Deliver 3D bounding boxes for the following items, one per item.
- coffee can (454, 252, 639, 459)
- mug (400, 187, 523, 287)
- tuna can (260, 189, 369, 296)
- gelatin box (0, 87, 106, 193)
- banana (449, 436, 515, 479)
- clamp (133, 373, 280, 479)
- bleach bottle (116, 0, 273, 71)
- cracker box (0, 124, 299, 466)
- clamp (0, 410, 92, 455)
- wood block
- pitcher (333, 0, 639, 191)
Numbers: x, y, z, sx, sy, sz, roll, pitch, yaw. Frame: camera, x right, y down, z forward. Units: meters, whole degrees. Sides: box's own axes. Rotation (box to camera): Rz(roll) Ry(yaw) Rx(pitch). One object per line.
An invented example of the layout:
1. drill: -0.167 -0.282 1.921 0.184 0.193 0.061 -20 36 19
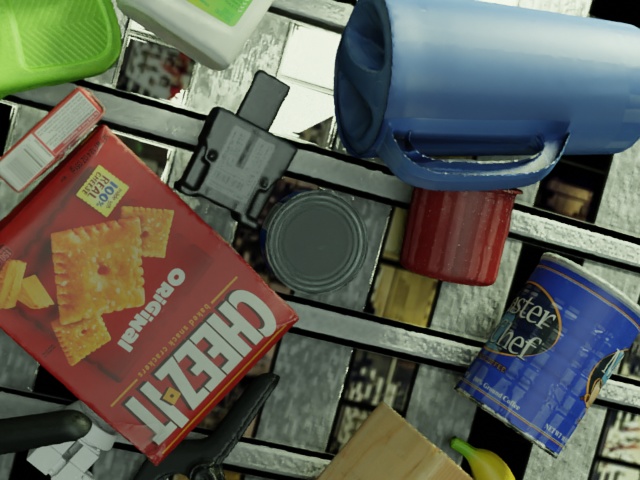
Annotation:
1. coffee can: 0.193 0.096 0.895 0.102 0.103 0.140 35 87 -15
2. mug: 0.119 -0.010 0.882 0.117 0.093 0.081 2 102 -50
3. tuna can: -0.006 0.001 0.873 0.086 0.034 0.086 -1 96 -14
4. gelatin box: -0.201 -0.075 0.797 0.089 0.073 0.030 -44 104 -7
5. banana: 0.142 0.268 0.938 0.069 0.037 0.198 3 94 3
6. clamp: -0.086 0.180 0.857 0.171 0.039 0.120 -15 71 4
7. bleach bottle: -0.050 -0.260 0.822 0.102 0.068 0.251 31 86 -17
8. cracker box: -0.148 0.042 0.823 0.164 0.072 0.213 -46 104 -5
9. clamp: -0.278 0.158 0.799 0.210 0.036 0.165 27 115 -7
10. wood block: 0.030 0.249 0.864 0.206 0.090 0.090 -49 130 -5
11. pitcher: 0.141 -0.118 0.845 0.242 0.145 0.149 1 99 -17
